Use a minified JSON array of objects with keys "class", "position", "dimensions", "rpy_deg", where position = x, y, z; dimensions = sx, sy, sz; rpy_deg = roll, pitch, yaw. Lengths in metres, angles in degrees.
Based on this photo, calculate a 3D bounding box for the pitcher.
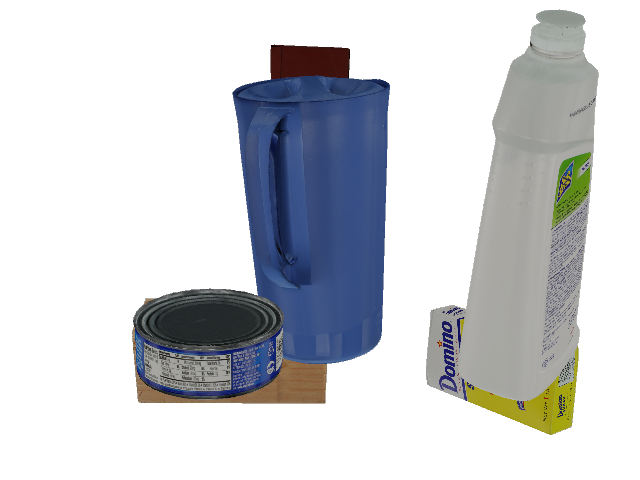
[{"class":"pitcher","position":[-0.008,-0.017,0.926],"dimensions":[0.149,0.243,0.145],"rpy_deg":[-9,18,-20]}]

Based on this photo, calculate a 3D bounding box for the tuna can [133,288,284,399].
[{"class":"tuna can","position":[-0.064,0.058,0.613],"dimensions":[0.086,0.034,0.086],"rpy_deg":[1,18,0]}]

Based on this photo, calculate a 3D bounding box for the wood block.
[{"class":"wood block","position":[-0.096,0.122,1.185],"dimensions":[0.206,0.091,0.090],"rpy_deg":[0,23,2]}]

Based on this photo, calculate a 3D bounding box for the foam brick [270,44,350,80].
[{"class":"foam brick","position":[-0.012,-0.183,1.148],"dimensions":[0.078,0.051,0.053],"rpy_deg":[0,11,-13]}]

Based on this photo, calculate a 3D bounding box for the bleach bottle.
[{"class":"bleach bottle","position":[0.139,-0.024,0.681],"dimensions":[0.068,0.251,0.102],"rpy_deg":[18,35,26]}]

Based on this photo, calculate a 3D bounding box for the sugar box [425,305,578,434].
[{"class":"sugar box","position":[0.193,0.137,1.160],"dimensions":[0.048,0.093,0.177],"rpy_deg":[-10,18,-43]}]
